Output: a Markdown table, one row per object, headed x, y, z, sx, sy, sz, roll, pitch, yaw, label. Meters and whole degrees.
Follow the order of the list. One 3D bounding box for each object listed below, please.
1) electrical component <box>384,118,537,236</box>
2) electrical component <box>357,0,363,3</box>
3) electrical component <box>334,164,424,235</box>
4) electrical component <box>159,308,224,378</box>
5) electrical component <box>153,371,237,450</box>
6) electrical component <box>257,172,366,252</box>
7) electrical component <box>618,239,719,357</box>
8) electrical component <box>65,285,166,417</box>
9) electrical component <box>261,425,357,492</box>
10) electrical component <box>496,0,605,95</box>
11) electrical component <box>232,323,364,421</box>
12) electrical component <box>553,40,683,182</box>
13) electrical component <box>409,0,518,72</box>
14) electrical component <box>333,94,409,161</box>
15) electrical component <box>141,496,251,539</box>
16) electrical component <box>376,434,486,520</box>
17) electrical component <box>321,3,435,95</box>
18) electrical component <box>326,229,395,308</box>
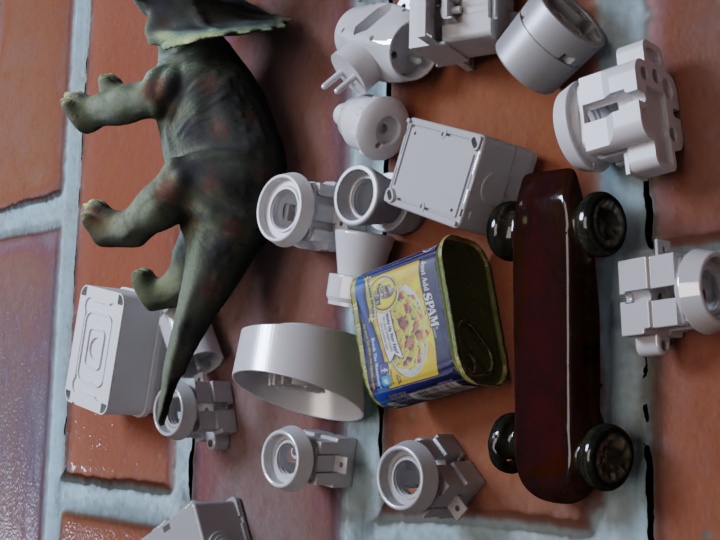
| x | y | z | sx | sy | sz | roll | pitch | yaw | label |
| --- | --- | --- | --- | --- | --- | --- | --- | --- | --- |
| 0.066 | -0.063 | 0.730 | 0.096 | 0.061 | 0.061 | 25 | 101 | 52 | electrical component |
| 0.000 | -0.244 | 0.826 | 0.138 | 0.052 | 0.073 | 38 | 128 | 41 | electrical component |
| 0.016 | -0.050 | 0.777 | 0.045 | 0.055 | 0.045 | -9 | 78 | 44 | electrical component |
| -0.152 | 0.049 | 0.936 | 0.043 | 0.043 | 0.081 | -44 | 55 | 31 | electrical component |
| -0.139 | 0.119 | 0.905 | 0.048 | 0.055 | 0.066 | -26 | 66 | 40 | electrical component |
| -0.042 | -0.044 | 0.832 | 0.078 | 0.057 | 0.058 | 5 | 87 | 45 | electrical component |
| 0.181 | 0.014 | 0.610 | 0.055 | 0.048 | 0.066 | -13 | 74 | 51 | electrical component |
| -0.221 | 0.074 | 0.992 | 0.078 | 0.057 | 0.113 | 10 | 91 | 45 | electrical component |
| -0.039 | 0.140 | 0.802 | 0.066 | 0.055 | 0.048 | 4 | 87 | 45 | electrical component |
| 0.120 | -0.146 | 0.689 | 0.047 | 0.055 | 0.055 | -47 | 54 | 34 | electrical component |
| -0.044 | 0.074 | 0.791 | 0.099 | 0.099 | 0.064 | -9 | 71 | 44 | electrical component |
| 0.154 | -0.091 | 0.645 | 0.057 | 0.058 | 0.078 | -14 | 74 | 40 | electrical component |
| 0.072 | -0.207 | 0.734 | 0.063 | 0.079 | 0.121 | -3 | 81 | 30 | electrical component |
| 0.003 | -0.111 | 0.807 | 0.062 | 0.048 | 0.048 | 29 | 104 | 51 | electrical component |
| -0.132 | 0.244 | 0.883 | 0.100 | 0.048 | 0.099 | -39 | 59 | 34 | electrical component |
| 0.045 | 0.138 | 0.719 | 0.048 | 0.055 | 0.066 | -55 | 50 | 24 | electrical component |
| 0.006 | -0.156 | 0.788 | 0.079 | 0.043 | 0.077 | -42 | 36 | -12 | electrical component |
| 0.000 | 0.000 | 0.792 | 0.045 | 0.045 | 0.055 | 8 | 90 | 45 | electrical component |
